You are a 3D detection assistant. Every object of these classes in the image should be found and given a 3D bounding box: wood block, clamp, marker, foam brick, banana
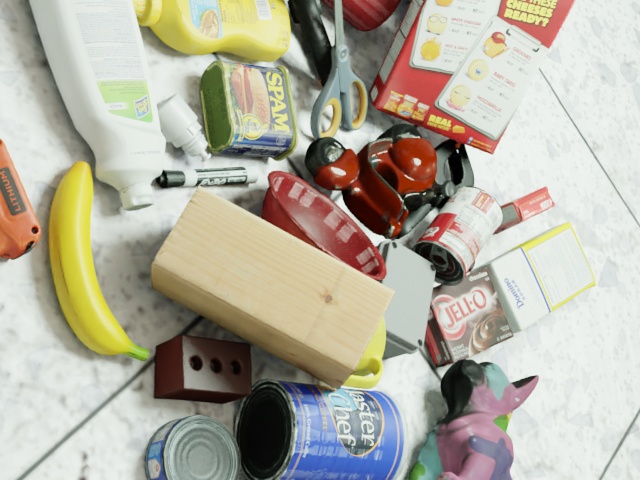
[{"bbox_3d":[-0.047,0.047,1.002,0.206,0.090,0.090,29,70,2],"label":"wood block"},{"bbox_3d":[-0.018,-0.264,1.190,0.164,0.036,0.210,-98,168,-70],"label":"clamp"},{"bbox_3d":[-0.116,-0.065,1.099,0.120,0.020,0.020,-6,78,-41],"label":"marker"},{"bbox_3d":[-0.111,0.123,1.010,0.078,0.051,0.053,11,67,-36],"label":"foam brick"},{"bbox_3d":[-0.215,0.024,0.976,0.069,0.037,0.198,-9,80,-59],"label":"banana"},{"bbox_3d":[0.142,-0.053,1.292,0.120,0.039,0.171,20,63,-37],"label":"clamp"}]

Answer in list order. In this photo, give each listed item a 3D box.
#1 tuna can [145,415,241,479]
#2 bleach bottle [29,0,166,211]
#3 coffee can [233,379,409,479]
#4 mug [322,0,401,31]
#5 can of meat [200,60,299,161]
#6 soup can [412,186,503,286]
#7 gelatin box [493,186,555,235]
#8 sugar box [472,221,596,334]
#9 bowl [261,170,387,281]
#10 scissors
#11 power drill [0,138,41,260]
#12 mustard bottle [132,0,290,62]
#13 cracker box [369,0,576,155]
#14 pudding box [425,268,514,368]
[{"bbox_3d":[-0.116,0.206,0.987,0.086,0.034,0.086,15,65,-34],"label":"tuna can"},{"bbox_3d":[-0.211,-0.150,1.026,0.102,0.068,0.251,-10,83,-40],"label":"bleach bottle"},{"bbox_3d":[0.002,0.192,1.041,0.140,0.103,0.103,12,66,-36],"label":"coffee can"},{"bbox_3d":[0.048,-0.313,1.281,0.081,0.093,0.117,34,49,-31],"label":"mug"},{"bbox_3d":[-0.077,-0.138,1.134,0.083,0.058,0.102,1,72,-36],"label":"can of meat"},{"bbox_3d":[0.160,-0.006,1.229,0.068,0.069,0.102,48,58,-15],"label":"soup can"},{"bbox_3d":[0.235,-0.031,1.324,0.073,0.089,0.030,-22,88,-42],"label":"gelatin box"},{"bbox_3d":[0.273,0.048,1.356,0.175,0.048,0.093,-23,88,-38],"label":"sugar box"},{"bbox_3d":[-0.007,0.001,1.109,0.162,0.055,0.162,38,17,-14],"label":"bowl"},{"bbox_3d":[0.011,-0.189,1.180,0.096,0.016,0.201,-46,142,-23],"label":"scissors"},{"bbox_3d":[-0.340,-0.025,0.878,0.187,0.057,0.184,-24,93,-39],"label":"power drill"},{"bbox_3d":[-0.124,-0.242,1.132,0.191,0.058,0.096,-3,74,-40],"label":"mustard bottle"},{"bbox_3d":[0.175,-0.229,1.255,0.164,0.214,0.072,19,22,-15],"label":"cracker box"},{"bbox_3d":[0.167,0.091,1.256,0.113,0.039,0.090,-16,83,-42],"label":"pudding box"}]
